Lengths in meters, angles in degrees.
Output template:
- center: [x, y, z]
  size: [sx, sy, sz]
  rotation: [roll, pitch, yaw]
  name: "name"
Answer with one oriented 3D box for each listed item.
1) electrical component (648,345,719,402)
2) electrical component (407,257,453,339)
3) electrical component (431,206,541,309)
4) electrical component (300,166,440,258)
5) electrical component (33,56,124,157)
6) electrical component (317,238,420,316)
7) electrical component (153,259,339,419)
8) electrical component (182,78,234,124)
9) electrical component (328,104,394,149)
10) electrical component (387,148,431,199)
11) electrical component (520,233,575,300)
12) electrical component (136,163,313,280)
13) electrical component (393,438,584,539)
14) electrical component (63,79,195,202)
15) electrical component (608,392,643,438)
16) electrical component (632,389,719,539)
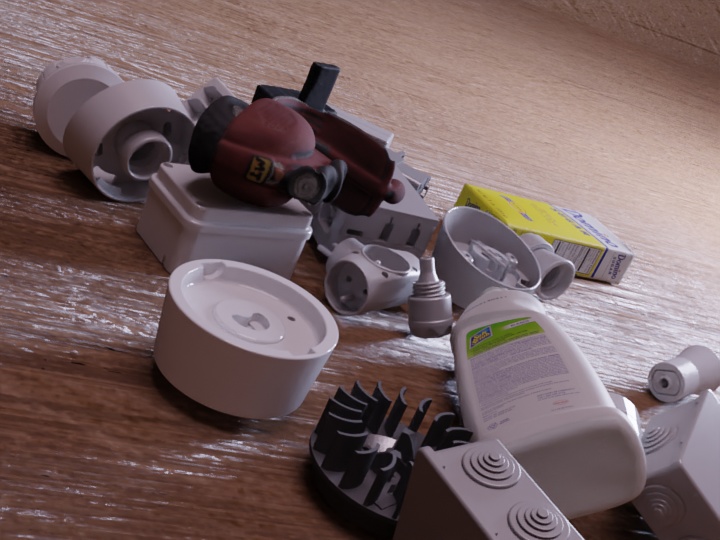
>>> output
- center: [0.277, 0.091, 0.924]
  size: [0.065, 0.044, 0.044]
  rotation: [-9, 39, -45]
  name: "electrical component"
- center: [0.053, 0.021, 0.832]
  size: [0.035, 0.061, 0.035]
  rotation: [-4, 8, 1]
  name: "electrical component"
- center: [0.108, -0.004, 0.937]
  size: [0.099, 0.064, 0.099]
  rotation: [20, 23, -9]
  name: "electrical component"
- center: [-0.005, -0.060, 0.956]
  size: [0.089, 0.061, 0.150]
  rotation: [11, 26, -27]
  name: "electrical component"
- center: [-0.229, -0.136, 0.887]
  size: [0.080, 0.080, 0.051]
  rotation: [12, 20, -26]
  name: "electrical component"
- center: [0.000, 0.000, 0.853]
  size: [0.079, 0.044, 0.077]
  rotation: [37, 26, 29]
  name: "electrical component"
- center: [-0.074, 0.047, 0.660]
  size: [0.108, 0.060, 0.108]
  rotation: [20, 23, -9]
  name: "electrical component"
- center: [-0.132, -0.109, 0.941]
  size: [0.047, 0.083, 0.075]
  rotation: [48, -5, 45]
  name: "electrical component"
- center: [-0.009, -0.142, 1.148]
  size: [0.083, 0.047, 0.075]
  rotation: [25, 23, 3]
  name: "electrical component"
- center: [0.034, -0.088, 1.082]
  size: [0.064, 0.042, 0.081]
  rotation: [32, 24, 10]
  name: "electrical component"
- center: [0.170, -0.004, 1.022]
  size: [0.045, 0.045, 0.055]
  rotation: [5, 29, -37]
  name: "electrical component"
- center: [-0.102, -0.036, 0.819]
  size: [0.113, 0.057, 0.078]
  rotation: [3, 30, -40]
  name: "electrical component"
- center: [0.062, 0.143, 0.533]
  size: [0.048, 0.099, 0.099]
  rotation: [-7, 36, -29]
  name: "electrical component"
- center: [-0.179, -0.103, 0.846]
  size: [0.099, 0.099, 0.064]
  rotation: [0, 39, -43]
  name: "electrical component"
- center: [0.169, 0.120, 0.741]
  size: [0.055, 0.055, 0.047]
  rotation: [21, 27, -7]
  name: "electrical component"
- center: [0.219, 0.140, 0.691]
  size: [0.099, 0.048, 0.100]
  rotation: [53, 39, -6]
  name: "electrical component"
